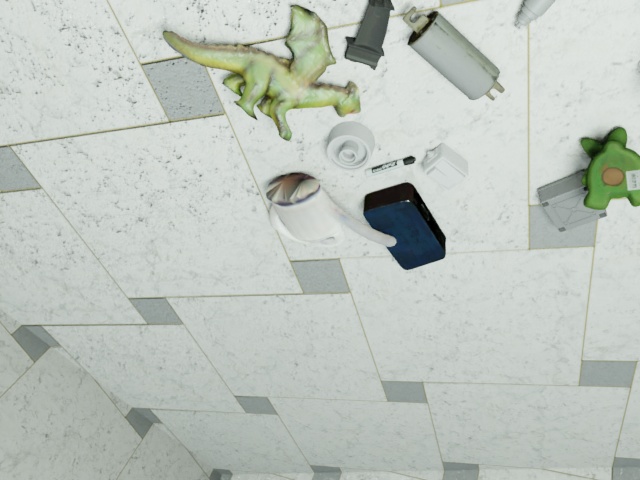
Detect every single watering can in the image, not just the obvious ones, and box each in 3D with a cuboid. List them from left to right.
[{"bbox_3d":[0.004,-0.063,1.256,0.347,0.106,0.220,2,138,35],"label":"watering can"}]

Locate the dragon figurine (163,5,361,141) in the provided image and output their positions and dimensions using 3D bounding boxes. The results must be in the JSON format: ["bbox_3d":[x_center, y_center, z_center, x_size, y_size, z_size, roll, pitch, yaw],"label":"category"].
[{"bbox_3d":[-0.086,-0.360,1.035,0.407,0.125,0.239,35,114,-22],"label":"dragon figurine"}]
